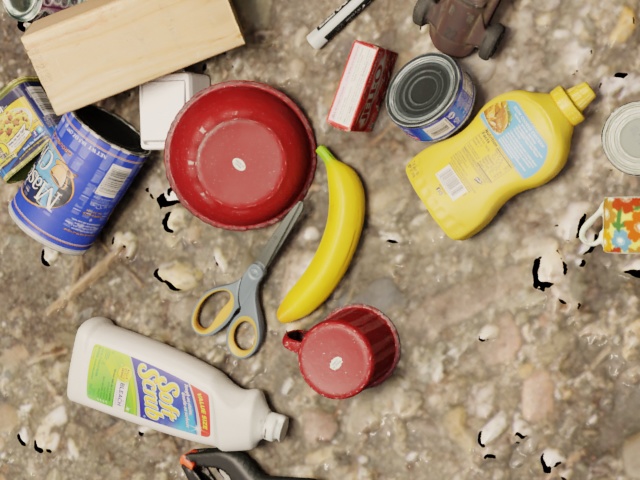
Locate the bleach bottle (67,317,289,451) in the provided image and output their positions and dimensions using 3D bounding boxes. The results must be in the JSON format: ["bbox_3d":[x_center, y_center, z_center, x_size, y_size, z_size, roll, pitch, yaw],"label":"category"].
[{"bbox_3d":[-0.154,0.166,1.185,0.251,0.068,0.102,15,100,16],"label":"bleach bottle"}]

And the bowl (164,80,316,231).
[{"bbox_3d":[-0.082,-0.083,1.105,0.162,0.055,0.162,-1,102,-4],"label":"bowl"}]

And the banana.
[{"bbox_3d":[0.007,0.003,1.126,0.070,0.037,0.198,22,101,36],"label":"banana"}]

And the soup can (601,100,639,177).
[{"bbox_3d":[0.295,-0.092,0.974,0.069,0.102,0.068,2,95,20],"label":"soup can"}]

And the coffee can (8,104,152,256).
[{"bbox_3d":[-0.265,-0.068,1.181,0.103,0.102,0.140,39,106,13],"label":"coffee can"}]

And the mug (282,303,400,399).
[{"bbox_3d":[0.017,0.114,1.106,0.117,0.081,0.093,15,100,18],"label":"mug"}]

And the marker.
[{"bbox_3d":[0.036,-0.243,1.099,0.121,0.020,0.020,-40,81,19],"label":"marker"}]

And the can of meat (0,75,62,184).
[{"bbox_3d":[-0.344,-0.126,1.229,0.102,0.057,0.084,-36,85,20],"label":"can of meat"}]

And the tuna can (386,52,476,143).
[{"bbox_3d":[0.108,-0.141,1.054,0.086,0.033,0.086,-17,59,30],"label":"tuna can"}]

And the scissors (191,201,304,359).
[{"bbox_3d":[-0.061,0.054,1.153,0.202,0.016,0.096,-40,84,26],"label":"scissors"}]

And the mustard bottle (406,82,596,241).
[{"bbox_3d":[0.184,-0.089,1.038,0.192,0.058,0.096,-37,72,19],"label":"mustard bottle"}]

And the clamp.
[{"bbox_3d":[-0.083,0.292,1.182,0.172,0.039,0.120,20,96,23],"label":"clamp"}]

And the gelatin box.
[{"bbox_3d":[0.044,-0.153,1.076,0.030,0.073,0.089,23,102,17],"label":"gelatin box"}]

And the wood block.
[{"bbox_3d":[-0.190,-0.214,1.105,0.206,0.091,0.090,-21,112,2],"label":"wood block"}]
